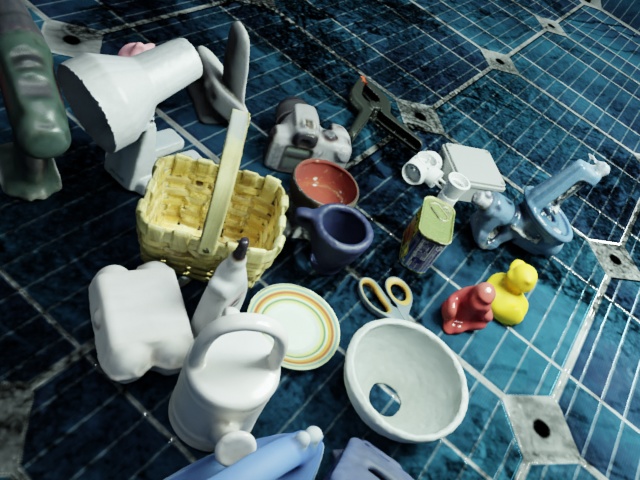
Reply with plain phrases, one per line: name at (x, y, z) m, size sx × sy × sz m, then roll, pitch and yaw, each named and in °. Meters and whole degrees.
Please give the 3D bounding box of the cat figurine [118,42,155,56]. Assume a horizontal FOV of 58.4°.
cat figurine at (-0.311, -0.269, 0.913) m, size 0.128 × 0.117 × 0.067 m, roll -27°, pitch 66°, yaw -40°

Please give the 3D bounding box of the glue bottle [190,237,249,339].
glue bottle at (-0.110, 0.055, 0.677) m, size 0.037 × 0.173 × 0.078 m, roll 33°, pitch 44°, yaw 6°

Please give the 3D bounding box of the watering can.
watering can at (-0.089, 0.143, 0.593) m, size 0.101 × 0.194 × 0.172 m, roll -11°, pitch 56°, yaw -33°

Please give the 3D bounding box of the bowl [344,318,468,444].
bowl at (0.098, 0.188, 0.729) m, size 0.168 × 0.074 × 0.167 m, roll 14°, pitch 46°, yaw -14°

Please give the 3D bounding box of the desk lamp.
desk lamp at (-0.247, -0.171, 0.787) m, size 0.117 × 0.213 × 0.204 m, roll 43°, pitch 46°, yaw 15°

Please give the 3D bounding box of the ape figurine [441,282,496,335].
ape figurine at (0.230, 0.097, 0.863) m, size 0.078 × 0.092 × 0.076 m, roll 28°, pitch 44°, yaw 1°

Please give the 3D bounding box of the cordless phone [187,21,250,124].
cordless phone at (-0.157, -0.300, 0.968) m, size 0.094 × 0.185 × 0.147 m, roll -10°, pitch 56°, yaw -32°

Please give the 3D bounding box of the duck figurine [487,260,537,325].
duck figurine at (0.316, 0.079, 0.926) m, size 0.077 × 0.086 × 0.104 m, roll 21°, pitch 45°, yaw -7°

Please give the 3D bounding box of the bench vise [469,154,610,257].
bench vise at (0.375, -0.056, 0.981) m, size 0.208 × 0.219 × 0.121 m, roll -2°, pitch 51°, yaw -27°

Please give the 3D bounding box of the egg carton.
egg carton at (-0.210, 0.093, 0.670) m, size 0.107 × 0.069 × 0.150 m, roll -6°, pitch 53°, yaw -30°

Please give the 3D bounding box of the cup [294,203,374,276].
cup at (0.008, 0.003, 0.838) m, size 0.118 × 0.095 × 0.092 m, roll 22°, pitch 45°, yaw -6°

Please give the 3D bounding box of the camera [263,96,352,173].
camera at (-0.023, -0.191, 0.995) m, size 0.143 × 0.100 × 0.136 m, roll 8°, pitch 48°, yaw -20°

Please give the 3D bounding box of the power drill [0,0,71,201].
power drill at (-0.373, -0.164, 0.723) m, size 0.076 × 0.208 × 0.229 m, roll -13°, pitch 57°, yaw -34°

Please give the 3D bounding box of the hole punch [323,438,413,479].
hole punch at (0.056, 0.272, 0.620) m, size 0.108 × 0.091 × 0.101 m, roll 36°, pitch 45°, yaw 8°

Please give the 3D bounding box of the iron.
iron at (-0.072, 0.238, 0.553) m, size 0.259 × 0.141 × 0.118 m, roll -23°, pitch 63°, yaw -39°
